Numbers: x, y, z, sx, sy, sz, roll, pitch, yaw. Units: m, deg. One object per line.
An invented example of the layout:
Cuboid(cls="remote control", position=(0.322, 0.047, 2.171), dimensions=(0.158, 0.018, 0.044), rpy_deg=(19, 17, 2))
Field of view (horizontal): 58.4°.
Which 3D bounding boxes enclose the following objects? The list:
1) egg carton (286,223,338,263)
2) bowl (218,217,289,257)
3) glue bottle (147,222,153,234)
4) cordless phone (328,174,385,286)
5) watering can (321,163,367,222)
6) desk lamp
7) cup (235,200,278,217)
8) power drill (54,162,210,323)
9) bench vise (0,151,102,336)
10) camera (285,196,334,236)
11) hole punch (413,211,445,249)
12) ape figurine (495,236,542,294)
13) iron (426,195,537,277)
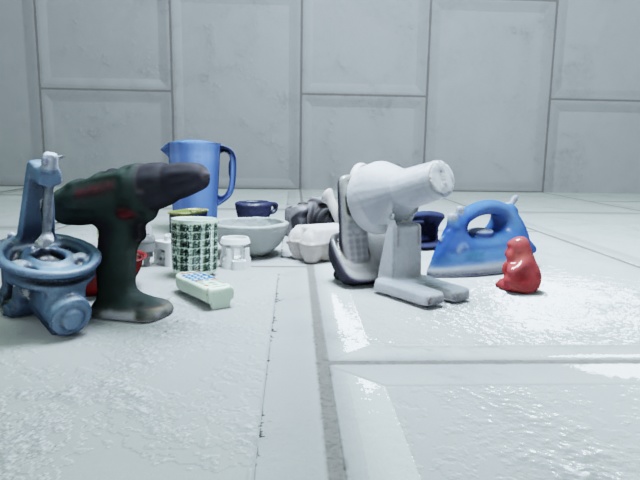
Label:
Cuboid(cls="egg carton", position=(0.011, 0.004, 1.190), dimensions=(0.151, 0.069, 0.107), rpy_deg=(-5, 11, -33))
Cuboid(cls="bowl", position=(-0.148, -0.004, 1.209), dimensions=(0.167, 0.075, 0.167), rpy_deg=(1, 9, 0))
Cuboid(cls="glue bottle", position=(-0.400, -0.061, 1.229), dimensions=(0.078, 0.173, 0.037), rpy_deg=(-6, 11, -34))
Cuboid(cls="cordless phone", position=(0.088, -0.019, 0.984), dimensions=(0.148, 0.185, 0.093), rpy_deg=(-5, 11, -30))
Cuboid(cls="watering can", position=(0.084, -0.087, 1.369), dimensions=(0.172, 0.194, 0.101), rpy_deg=(2, 10, 9))
Cuboid(cls="desk lamp", position=(0.140, -0.022, 0.915), dimensions=(0.118, 0.213, 0.202), rpy_deg=(-6, 12, -36))
Cuboid(cls="cup", position=(-0.155, -0.050, 1.429), dimensions=(0.118, 0.095, 0.091), rpy_deg=(-7, 12, -40))
Cuboid(cls="power drill", position=(-0.250, -0.001, 0.766), dimensions=(0.229, 0.208, 0.076), rpy_deg=(3, 10, 14))
Cuboid(cls="bench vise", position=(-0.367, -0.001, 0.721), dimensions=(0.206, 0.220, 0.122), rpy_deg=(6, 11, 26))
Cuboid(cls="camera", position=(-0.001, -0.058, 1.472), dimensions=(0.144, 0.101, 0.136), rpy_deg=(-5, 11, -34))
Cuboid(cls="hole punch", position=(0.225, -0.027, 1.337), dimensions=(0.109, 0.091, 0.101), rpy_deg=(-2, 10, -17))
Cuboid(cls="ape figurine", position=(0.324, 0.039, 0.940), dimensions=(0.075, 0.092, 0.078), rpy_deg=(7, 11, 33))
Cuboid(cls="iron", position=(0.301, -0.012, 1.096), dimensions=(0.259, 0.141, 0.118), rpy_deg=(-6, 12, -36))
